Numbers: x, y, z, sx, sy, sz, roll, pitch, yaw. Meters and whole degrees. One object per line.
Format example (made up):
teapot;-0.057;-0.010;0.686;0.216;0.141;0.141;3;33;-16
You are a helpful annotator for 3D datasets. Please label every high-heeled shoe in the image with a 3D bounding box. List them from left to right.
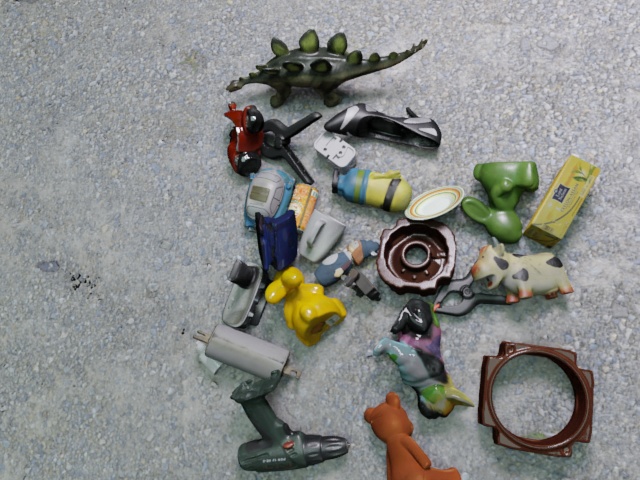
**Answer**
high-heeled shoe;0.144;-0.236;1.202;0.249;0.086;0.145;-15;55;-12

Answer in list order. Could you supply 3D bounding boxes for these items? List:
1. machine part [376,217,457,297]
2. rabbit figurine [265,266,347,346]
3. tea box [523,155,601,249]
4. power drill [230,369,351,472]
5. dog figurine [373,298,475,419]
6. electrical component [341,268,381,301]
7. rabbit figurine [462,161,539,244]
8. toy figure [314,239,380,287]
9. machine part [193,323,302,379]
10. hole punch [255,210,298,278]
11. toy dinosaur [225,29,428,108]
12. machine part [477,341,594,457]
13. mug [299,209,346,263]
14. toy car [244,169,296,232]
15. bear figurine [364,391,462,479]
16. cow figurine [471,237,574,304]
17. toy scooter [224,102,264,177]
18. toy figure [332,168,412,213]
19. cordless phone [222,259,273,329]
machine part;0.206;0.036;1.143;0.179;0.056;0.179;-6;65;12
rabbit figurine;-0.051;0.124;1.146;0.122;0.162;0.173;-42;56;11
tea box;0.497;-0.077;1.110;0.068;0.098;0.169;30;82;14
power drill;-0.076;0.371;1.092;0.232;0.086;0.207;-20;107;12
dog figurine;0.225;0.245;1.081;0.219;0.108;0.191;36;82;11
electrical component;0.086;0.098;1.144;0.045;0.102;0.078;-41;64;3
rabbit figurine;0.378;-0.076;1.125;0.159;0.121;0.170;1;92;14
toy figure;0.060;0.044;1.175;0.154;0.057;0.064;-36;49;2
machine part;-0.154;0.242;1.146;0.243;0.079;0.079;20;81;3
hole punch;-0.090;-0.001;1.145;0.092;0.116;0.142;-3;110;-7
toy dinosaur;0.004;-0.386;1.217;0.472;0.198;0.105;-6;79;10
machine part;0.416;0.304;1.042;0.202;0.087;0.201;6;79;13
mug;-0.002;-0.004;1.181;0.081;0.109;0.107;28;98;8
toy car;-0.126;-0.097;1.222;0.109;0.103;0.161;16;78;14
bear figurine;0.171;0.409;1.060;0.120;0.132;0.196;-50;37;30
cow figurine;0.397;0.061;1.080;0.195;0.085;0.127;-2;69;-14
toy scooter;-0.183;-0.246;1.251;0.075;0.183;0.135;-16;50;-32
toy figure;0.114;-0.111;1.195;0.180;0.082;0.089;7;89;7
cordless phone;-0.169;0.113;1.138;0.089;0.184;0.146;20;81;9
